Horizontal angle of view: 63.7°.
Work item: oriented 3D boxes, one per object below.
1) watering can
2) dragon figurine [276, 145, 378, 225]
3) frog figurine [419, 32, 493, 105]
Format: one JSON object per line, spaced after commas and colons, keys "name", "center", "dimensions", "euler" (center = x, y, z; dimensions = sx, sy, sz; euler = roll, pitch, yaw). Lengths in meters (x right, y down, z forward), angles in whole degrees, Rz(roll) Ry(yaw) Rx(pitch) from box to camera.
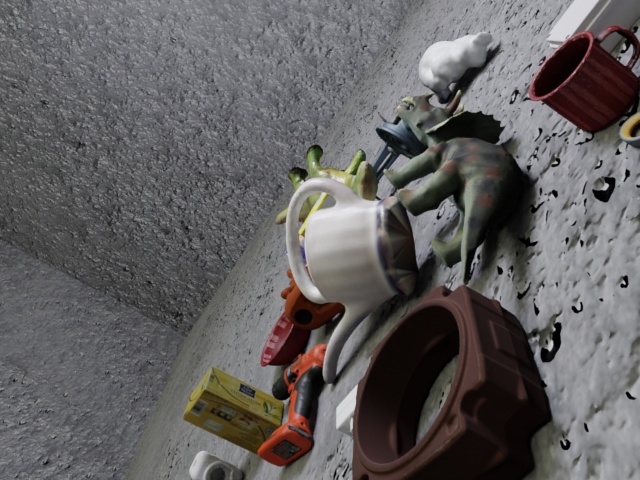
{"name": "watering can", "center": [0.056, 0.063, 0.834], "dimensions": [0.223, 0.347, 0.105], "euler": [-10, 4, 31]}
{"name": "dragon figurine", "center": [0.003, -0.055, 1.099], "dimensions": [0.402, 0.122, 0.248], "euler": [-47, 36, 46]}
{"name": "frog figurine", "center": [0.288, -0.393, 1.112], "dimensions": [0.139, 0.123, 0.157], "euler": [-43, -7, -23]}
